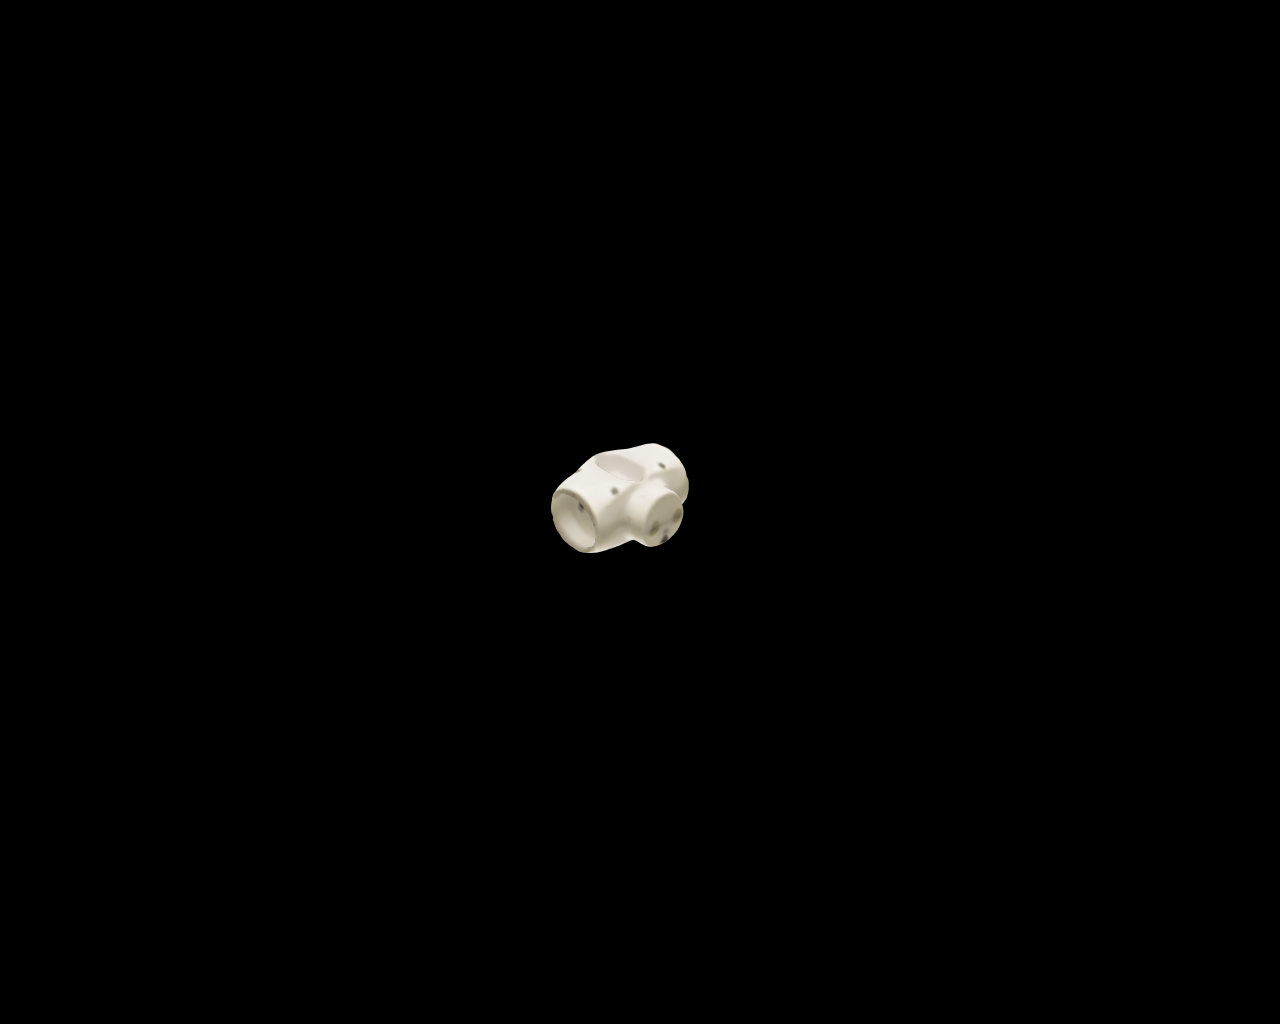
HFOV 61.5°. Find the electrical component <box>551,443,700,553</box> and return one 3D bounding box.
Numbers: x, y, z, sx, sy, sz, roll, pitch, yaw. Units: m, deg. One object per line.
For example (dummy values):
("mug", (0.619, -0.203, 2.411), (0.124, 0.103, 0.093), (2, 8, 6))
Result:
("electrical component", (0.001, -0.003, 0.650), (0.077, 0.043, 0.079), (-27, 42, -36))
